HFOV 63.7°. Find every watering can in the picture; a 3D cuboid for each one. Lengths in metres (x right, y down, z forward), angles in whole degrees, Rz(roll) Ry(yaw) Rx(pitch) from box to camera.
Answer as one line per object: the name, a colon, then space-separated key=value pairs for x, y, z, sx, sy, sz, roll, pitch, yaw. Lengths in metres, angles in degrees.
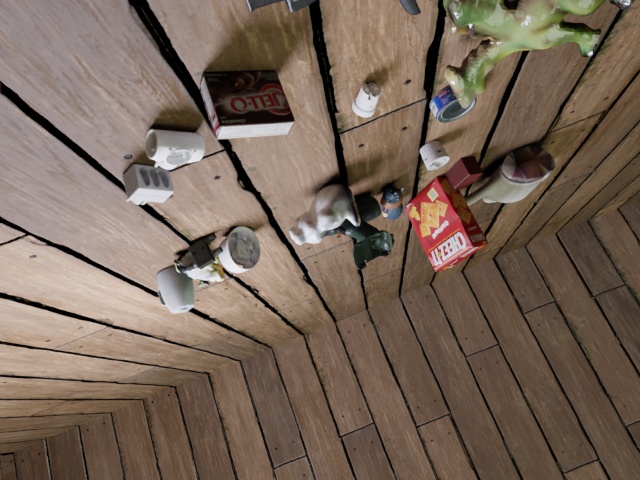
watering can: x=0.521 y=-0.160 z=1.473 sx=0.349 sy=0.105 sz=0.220 roll=-19 pitch=160 yaw=-10

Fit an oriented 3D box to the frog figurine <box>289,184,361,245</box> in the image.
frog figurine: x=0.004 y=-0.058 z=1.158 sx=0.159 sy=0.140 sz=0.120 roll=-14 pitch=118 yaw=-1

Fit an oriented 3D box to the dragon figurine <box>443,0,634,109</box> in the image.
dragon figurine: x=0.298 y=-0.350 z=0.730 sx=0.243 sy=0.125 sz=0.401 roll=-8 pitch=149 yaw=-15
